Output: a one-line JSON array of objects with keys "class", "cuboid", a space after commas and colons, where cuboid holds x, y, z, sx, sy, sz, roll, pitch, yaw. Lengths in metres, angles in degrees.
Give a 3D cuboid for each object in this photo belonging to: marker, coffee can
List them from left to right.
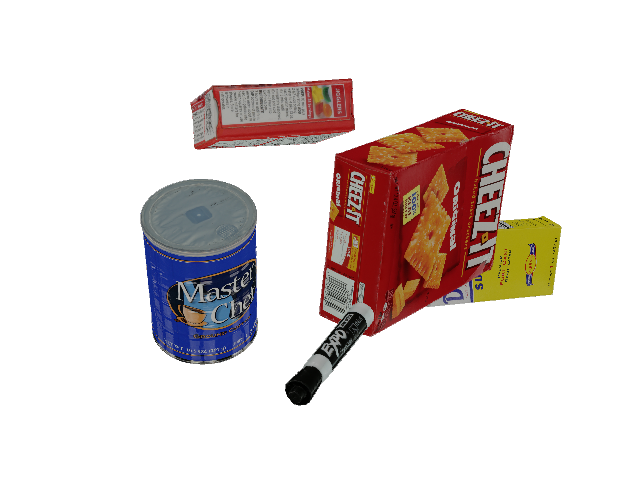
[{"class": "coffee can", "cuboid": [-0.109, 0.029, 0.983, 0.103, 0.140, 0.103, 1, 40, -1]}, {"class": "marker", "cuboid": [0.007, 0.076, 0.720, 0.020, 0.020, 0.121, 0, 22, 25]}]

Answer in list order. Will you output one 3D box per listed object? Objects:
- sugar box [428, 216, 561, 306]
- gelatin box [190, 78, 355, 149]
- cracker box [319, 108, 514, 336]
[{"class": "sugar box", "cuboid": [0.200, 0.025, 1.280, 0.176, 0.093, 0.048, -6, 20, -23]}, {"class": "gelatin box", "cuboid": [-0.028, -0.068, 0.575, 0.073, 0.030, 0.089, -5, 3, -13]}, {"class": "cracker box", "cuboid": [0.096, -0.022, 1.016, 0.072, 0.164, 0.213, 23, 30, 34]}]
